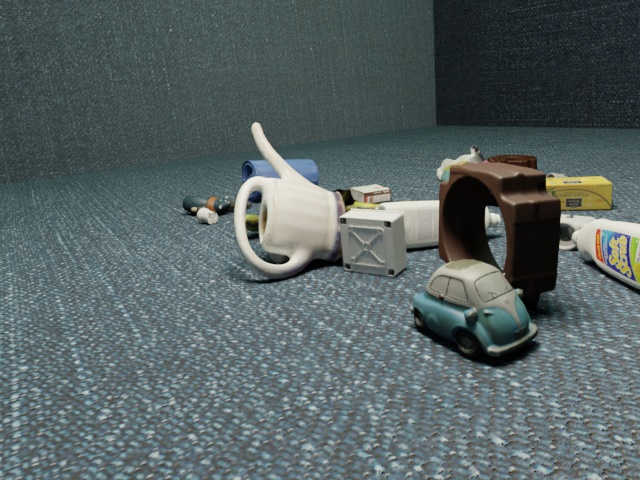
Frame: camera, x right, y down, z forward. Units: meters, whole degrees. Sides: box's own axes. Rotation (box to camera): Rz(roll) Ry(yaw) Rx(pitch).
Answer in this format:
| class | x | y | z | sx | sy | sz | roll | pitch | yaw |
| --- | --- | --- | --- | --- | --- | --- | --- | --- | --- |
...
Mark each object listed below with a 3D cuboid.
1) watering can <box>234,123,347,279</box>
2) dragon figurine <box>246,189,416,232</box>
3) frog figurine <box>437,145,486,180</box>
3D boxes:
| class | x | y | z | sx | sy | sz | roll | pitch | yaw |
| --- | --- | --- | --- | --- | --- | --- | --- | --- | --- |
| watering can | -0.054 | -0.081 | 1.021 | 0.224 | 0.355 | 0.102 | 11 | -32 | -18 |
| dragon figurine | 0.004 | -0.061 | 1.216 | 0.411 | 0.121 | 0.244 | -6 | 8 | -8 |
| frog figurine | 0.479 | -0.237 | 1.735 | 0.158 | 0.121 | 0.140 | -38 | 17 | 15 |
